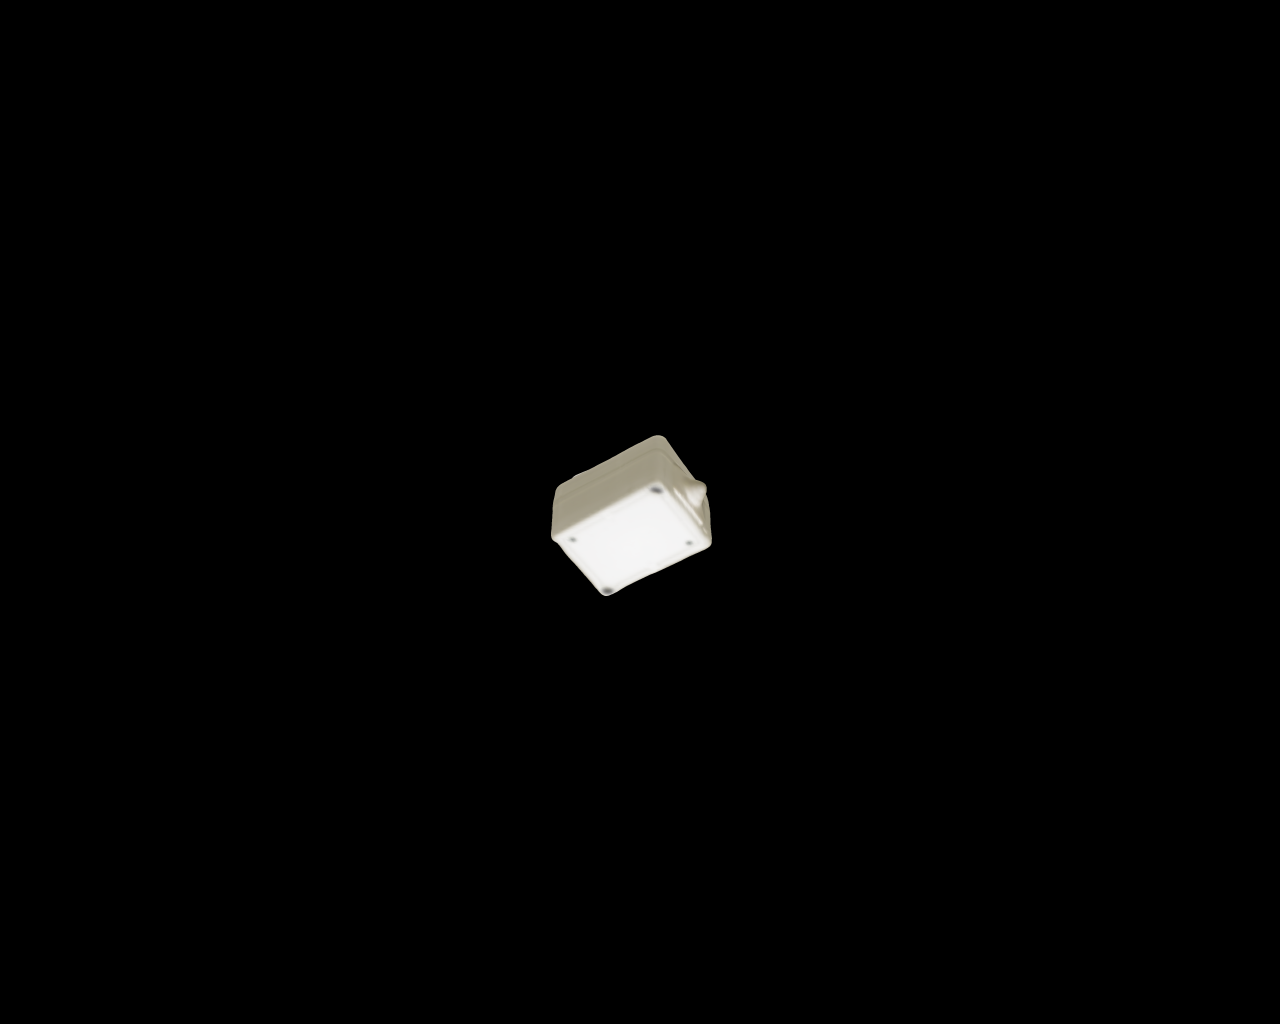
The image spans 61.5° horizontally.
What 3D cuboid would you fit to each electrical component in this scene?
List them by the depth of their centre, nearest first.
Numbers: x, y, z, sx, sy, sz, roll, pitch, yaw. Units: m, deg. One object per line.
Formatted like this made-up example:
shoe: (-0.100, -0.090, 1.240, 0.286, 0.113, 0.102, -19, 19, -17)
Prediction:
electrical component: (0.001, -0.003, 0.650, 0.096, 0.061, 0.061, -27, 33, 19)
